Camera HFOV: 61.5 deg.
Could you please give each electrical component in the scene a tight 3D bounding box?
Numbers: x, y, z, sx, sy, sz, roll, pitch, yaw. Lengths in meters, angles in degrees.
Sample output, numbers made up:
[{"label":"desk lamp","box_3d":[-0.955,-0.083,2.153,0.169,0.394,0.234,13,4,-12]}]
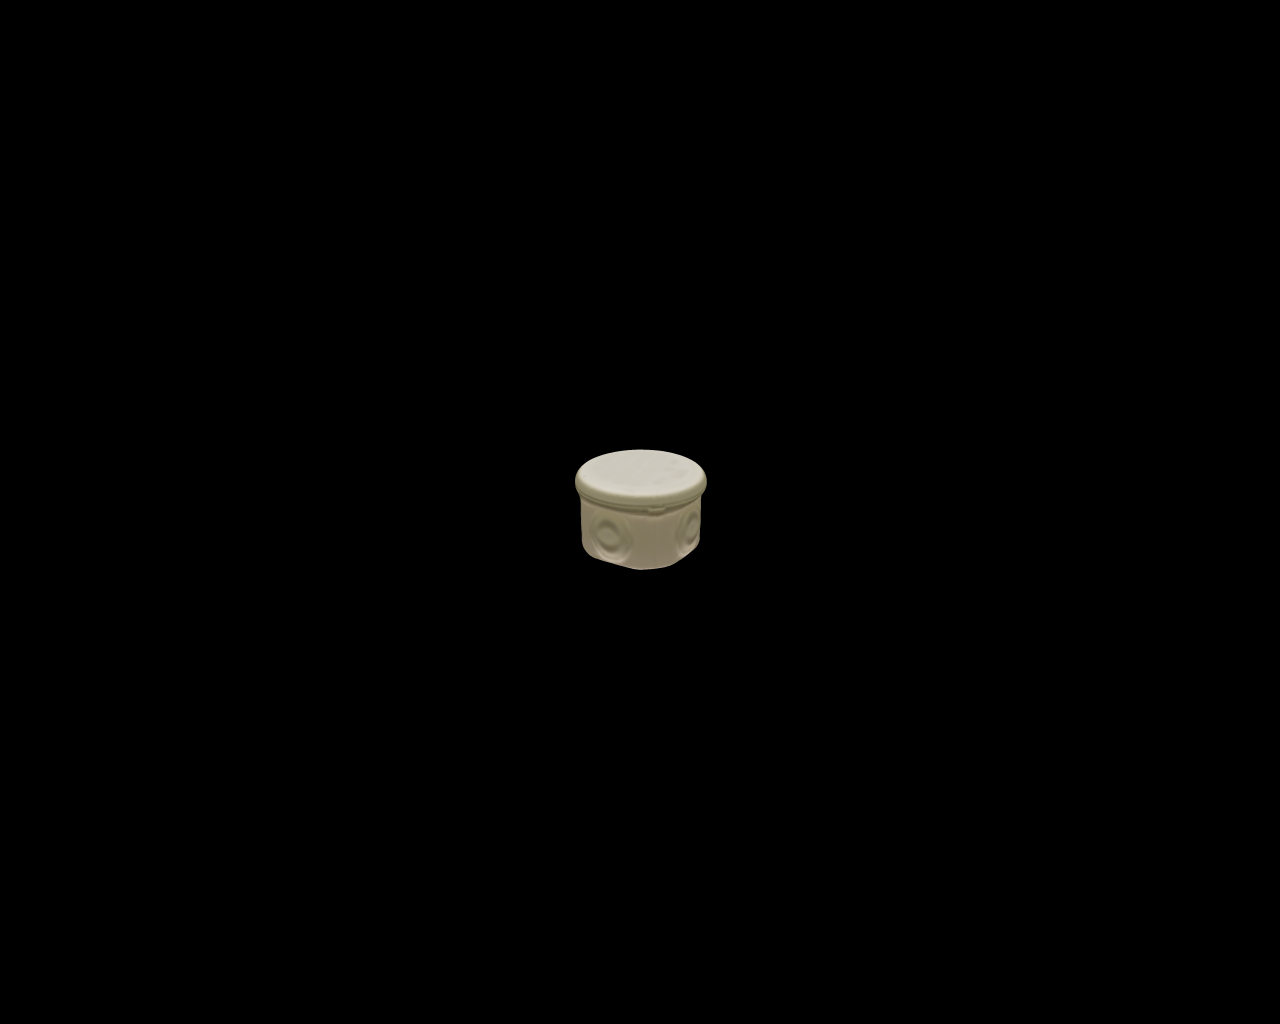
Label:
[{"label":"electrical component","box_3d":[0.001,-0.003,0.650,0.080,0.050,0.080,0,24,0]}]
